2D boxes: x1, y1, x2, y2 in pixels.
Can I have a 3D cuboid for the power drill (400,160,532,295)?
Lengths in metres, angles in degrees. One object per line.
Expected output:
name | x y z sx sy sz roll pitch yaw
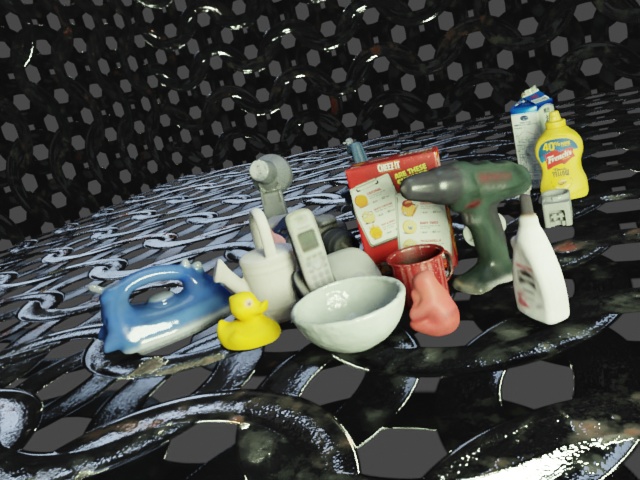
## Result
power drill | 0.240 -0.028 0.901 0.230 0.208 0.075 -21 17 -23

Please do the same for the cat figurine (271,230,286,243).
cat figurine | -0.107 0.036 1.170 0.067 0.118 0.128 -4 18 33

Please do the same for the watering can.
watering can | -0.095 0.042 0.991 0.173 0.194 0.100 -25 18 -34

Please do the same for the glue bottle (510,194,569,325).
glue bottle | 0.281 0.022 0.754 0.037 0.173 0.078 -19 16 -17

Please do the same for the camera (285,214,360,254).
camera | 0.011 0.004 1.208 0.143 0.101 0.136 -20 16 -20

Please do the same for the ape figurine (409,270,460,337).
ape figurine | 0.153 0.085 0.801 0.078 0.092 0.076 -23 17 -29

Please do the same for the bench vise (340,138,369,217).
bench vise | 0.127 -0.147 1.415 0.122 0.220 0.206 -25 18 -33

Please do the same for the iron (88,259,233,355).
iron | -0.281 0.105 1.039 0.259 0.141 0.118 -22 17 -24

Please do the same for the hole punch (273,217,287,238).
hole punch | -0.070 -0.006 1.338 0.108 0.091 0.101 1 21 44

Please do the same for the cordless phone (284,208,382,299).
cordless phone | 0.019 0.026 0.958 0.148 0.185 0.093 -24 18 -30

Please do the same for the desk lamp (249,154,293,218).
desk lamp | -0.137 -0.133 1.624 0.118 0.214 0.203 -12 15 9

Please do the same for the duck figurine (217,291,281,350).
duck figurine | -0.122 0.125 0.925 0.104 0.086 0.077 -10 16 16

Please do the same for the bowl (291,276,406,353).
bowl | 0.047 0.115 0.825 0.167 0.075 0.167 -13 15 4

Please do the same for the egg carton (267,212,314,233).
egg carton | -0.081 -0.027 1.466 0.150 0.069 0.107 -12 15 8
